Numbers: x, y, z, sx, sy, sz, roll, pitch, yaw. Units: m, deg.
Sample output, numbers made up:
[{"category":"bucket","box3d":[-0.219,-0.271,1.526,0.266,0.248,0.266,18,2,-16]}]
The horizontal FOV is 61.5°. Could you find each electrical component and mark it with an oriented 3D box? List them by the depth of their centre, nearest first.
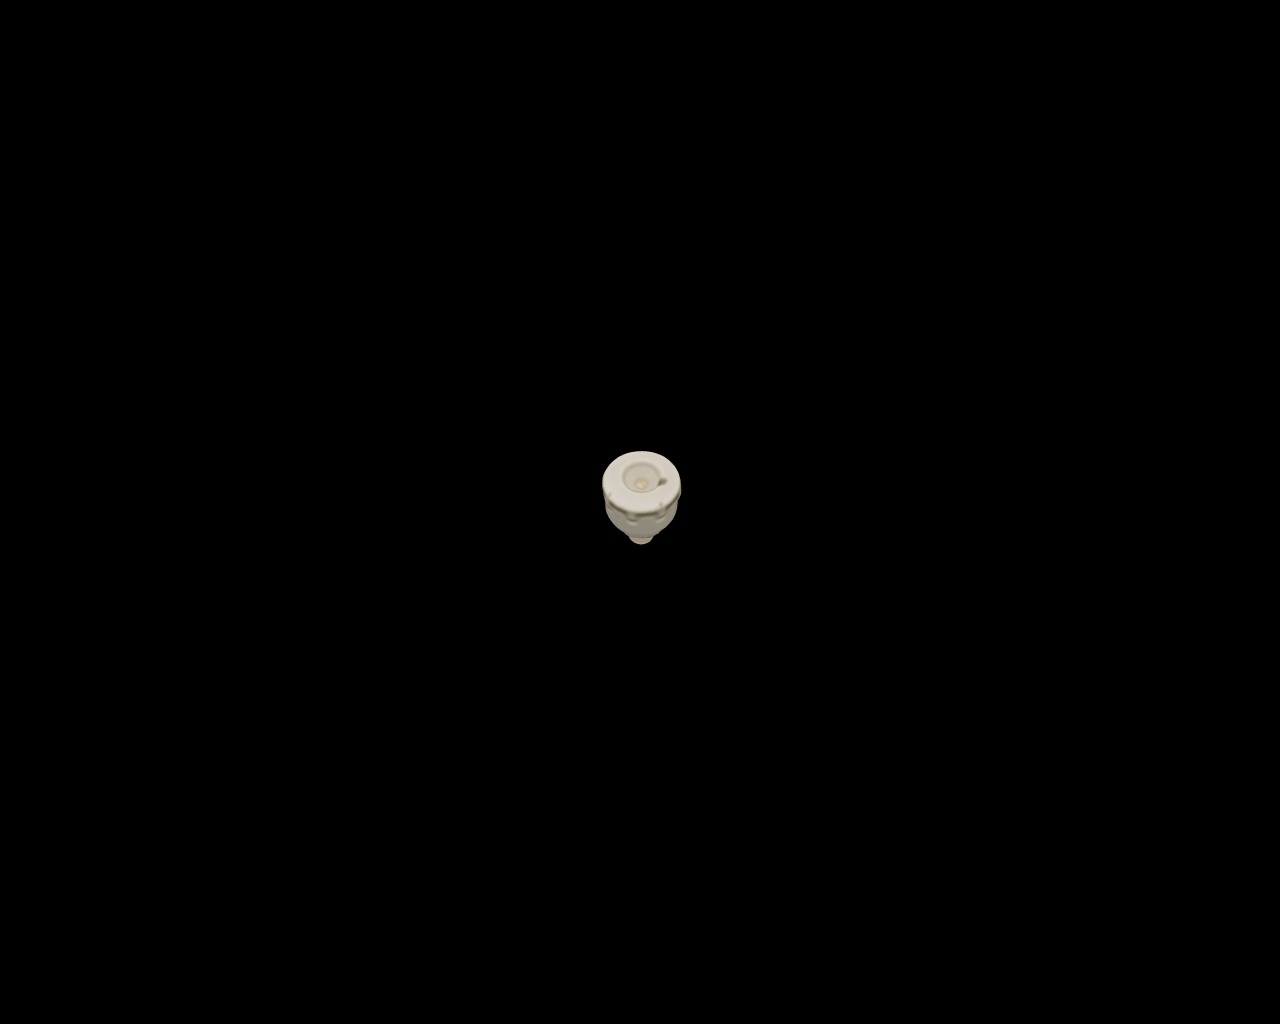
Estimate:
[{"category":"electrical component","box3d":[0.001,-0.003,0.650,0.048,0.048,0.062,0,-37,0]}]
